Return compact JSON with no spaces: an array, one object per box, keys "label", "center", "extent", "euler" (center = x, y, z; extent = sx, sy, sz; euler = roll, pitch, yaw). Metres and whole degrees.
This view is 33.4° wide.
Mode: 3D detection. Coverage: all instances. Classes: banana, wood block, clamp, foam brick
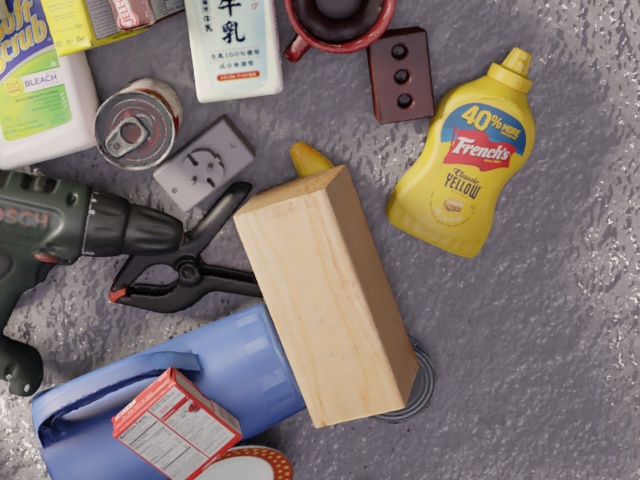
[{"label":"banana","center":[0.012,0.004,1.006],"extent":[0.069,0.037,0.198],"euler":[-4,106,-3]},{"label":"wood block","center":[0.009,0.049,0.955],"extent":[0.090,0.090,0.206],"euler":[-16,104,18]},{"label":"clamp","center":[-0.120,0.013,1.003],"extent":[0.171,0.039,0.120],"euler":[-11,104,2]},{"label":"foam brick","center":[0.071,-0.149,0.957],"extent":[0.053,0.051,0.078],"euler":[-9,106,0]}]

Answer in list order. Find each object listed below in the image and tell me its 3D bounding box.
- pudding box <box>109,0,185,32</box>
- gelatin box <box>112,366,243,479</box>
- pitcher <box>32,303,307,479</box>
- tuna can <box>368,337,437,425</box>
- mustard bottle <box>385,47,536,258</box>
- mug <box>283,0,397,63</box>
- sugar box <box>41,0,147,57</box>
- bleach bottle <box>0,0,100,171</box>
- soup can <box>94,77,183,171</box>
[{"label":"pudding box","center":[-0.155,-0.239,0.901],"extent":[0.039,0.090,0.113],"euler":[-9,107,14]},{"label":"gelatin box","center":[-0.123,0.162,0.921],"extent":[0.073,0.030,0.089],"euler":[-42,116,8]},{"label":"pitcher","center":[-0.138,0.151,0.992],"extent":[0.243,0.149,0.145],"euler":[-26,101,2]},{"label":"tuna can","center":[0.070,0.135,1.047],"extent":[0.086,0.034,0.086],"euler":[0,106,-2]},{"label":"mustard bottle","center":[0.141,-0.085,0.974],"extent":[0.096,0.058,0.192],"euler":[24,103,-9]},{"label":"mug","center":[0.009,-0.202,0.924],"extent":[0.093,0.081,0.117],"euler":[35,102,-11]},{"label":"sugar box","center":[-0.207,-0.250,0.895],"extent":[0.048,0.093,0.176],"euler":[-10,106,24]},{"label":"bleach bottle","center":[-0.268,-0.194,0.928],"extent":[0.102,0.068,0.251],"euler":[-14,103,6]},{"label":"soup can","center":[-0.157,-0.104,0.935],"extent":[0.068,0.102,0.068],"euler":[-1,106,-2]}]
